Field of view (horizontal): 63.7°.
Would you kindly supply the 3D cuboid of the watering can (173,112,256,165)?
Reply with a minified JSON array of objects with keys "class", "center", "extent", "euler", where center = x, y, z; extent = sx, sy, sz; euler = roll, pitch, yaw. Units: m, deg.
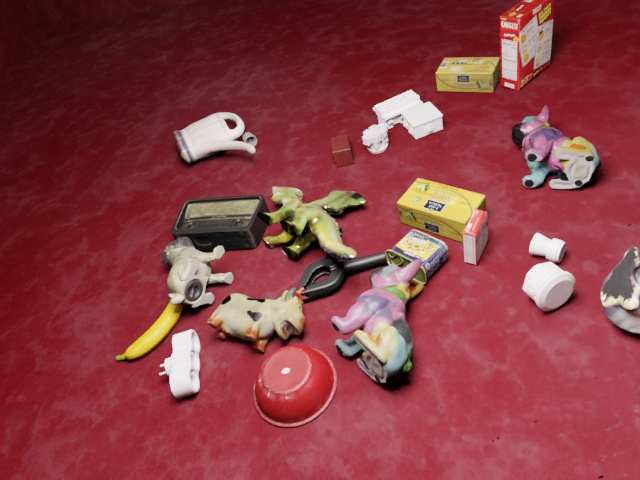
[{"class":"watering can","center":[-0.329,-0.305,1.580],"extent":[0.225,0.102,0.354],"euler":[-27,38,-7]}]

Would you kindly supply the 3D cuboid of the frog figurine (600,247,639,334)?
[{"class":"frog figurine","center":[0.557,0.105,0.847],"extent":[0.159,0.120,0.140],"euler":[27,40,-4]}]

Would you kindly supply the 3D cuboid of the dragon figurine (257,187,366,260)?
[{"class":"dragon figurine","center":[0.004,-0.060,1.192],"extent":[0.246,0.120,0.413],"euler":[-37,37,-31]}]
